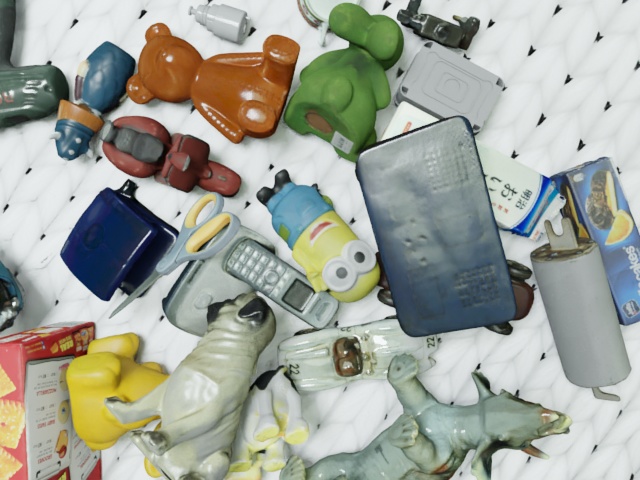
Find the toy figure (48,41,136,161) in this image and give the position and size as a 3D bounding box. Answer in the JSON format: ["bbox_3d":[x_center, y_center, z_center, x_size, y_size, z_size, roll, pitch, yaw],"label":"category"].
[{"bbox_3d":[-0.284,-0.169,0.669,0.064,0.058,0.154,30,87,-22],"label":"toy figure"}]

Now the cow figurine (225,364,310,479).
[{"bbox_3d":[-0.077,0.226,0.646,0.068,0.098,0.167,13,129,-25],"label":"cow figurine"}]

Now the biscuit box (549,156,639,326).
[{"bbox_3d":[0.357,0.002,0.670,0.059,0.063,0.202,-22,90,1],"label":"biscuit box"}]

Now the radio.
[{"bbox_3d":[0.127,-0.012,0.602,0.131,0.073,0.229,-16,98,10],"label":"radio"}]

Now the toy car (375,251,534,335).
[{"bbox_3d":[0.164,0.054,0.672,0.202,0.053,0.089,13,105,5],"label":"toy car"}]

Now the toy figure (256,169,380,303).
[{"bbox_3d":[0.001,-0.005,0.654,0.180,0.089,0.082,46,105,20],"label":"toy figure"}]

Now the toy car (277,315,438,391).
[{"bbox_3d":[0.047,0.140,0.671,0.202,0.056,0.073,-9,90,0],"label":"toy car"}]

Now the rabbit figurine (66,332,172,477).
[{"bbox_3d":[-0.197,0.192,0.641,0.173,0.122,0.162,-5,89,-10],"label":"rabbit figurine"}]

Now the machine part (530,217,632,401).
[{"bbox_3d":[0.314,0.087,0.650,0.079,0.079,0.243,-21,101,0],"label":"machine part"}]

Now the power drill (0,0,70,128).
[{"bbox_3d":[-0.437,-0.233,0.659,0.232,0.086,0.207,-3,86,-2],"label":"power drill"}]

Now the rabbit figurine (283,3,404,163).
[{"bbox_3d":[0.039,-0.208,0.638,0.121,0.159,0.170,28,75,9],"label":"rabbit figurine"}]

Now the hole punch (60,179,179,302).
[{"bbox_3d":[-0.252,0.005,0.657,0.116,0.092,0.142,35,93,3],"label":"hole punch"}]

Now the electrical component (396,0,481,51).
[{"bbox_3d":[0.147,-0.270,0.668,0.102,0.078,0.045,21,110,0],"label":"electrical component"}]

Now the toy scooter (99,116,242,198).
[{"bbox_3d":[-0.184,-0.099,0.632,0.184,0.135,0.075,22,92,1],"label":"toy scooter"}]

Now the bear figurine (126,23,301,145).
[{"bbox_3d":[-0.133,-0.196,0.638,0.196,0.132,0.120,22,84,-6],"label":"bear figurine"}]

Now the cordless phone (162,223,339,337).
[{"bbox_3d":[-0.081,0.075,0.660,0.184,0.089,0.146,34,89,-5],"label":"cordless phone"}]

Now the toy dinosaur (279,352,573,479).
[{"bbox_3d":[0.092,0.276,0.641,0.405,0.131,0.192,-42,119,13],"label":"toy dinosaur"}]

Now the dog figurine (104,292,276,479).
[{"bbox_3d":[-0.106,0.170,0.588,0.121,0.172,0.190,27,51,32],"label":"dog figurine"}]

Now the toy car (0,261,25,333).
[{"bbox_3d":[-0.414,0.057,0.645,0.162,0.103,0.109,35,88,10],"label":"toy car"}]
